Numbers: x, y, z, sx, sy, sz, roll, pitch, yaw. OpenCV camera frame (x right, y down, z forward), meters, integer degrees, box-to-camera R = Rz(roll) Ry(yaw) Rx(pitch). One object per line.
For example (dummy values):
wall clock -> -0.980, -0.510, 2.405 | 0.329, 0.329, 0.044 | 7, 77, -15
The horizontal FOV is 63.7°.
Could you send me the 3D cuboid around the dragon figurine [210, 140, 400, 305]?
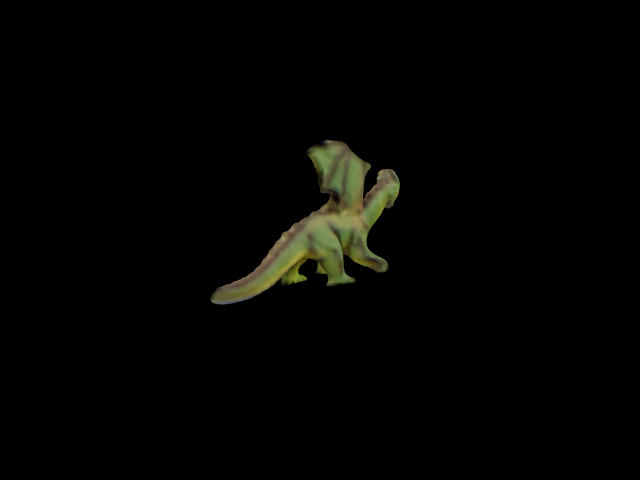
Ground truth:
dragon figurine -> 0.003, -0.043, 0.850 | 0.412, 0.241, 0.122 | -10, 13, -43
